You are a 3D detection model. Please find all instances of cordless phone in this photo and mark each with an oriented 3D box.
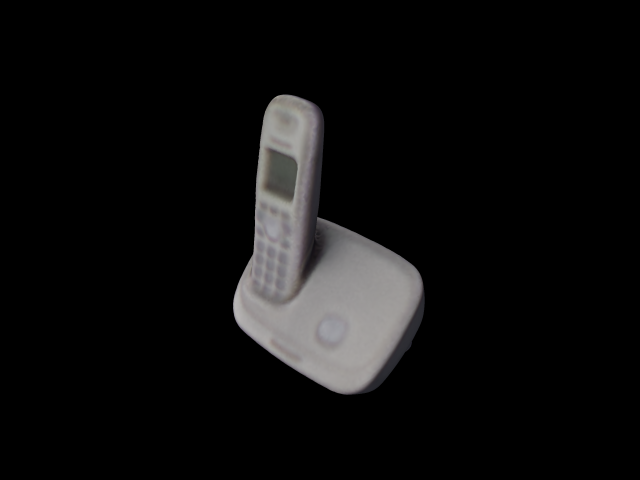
[{"bbox_3d":[0.004,0.001,0.400,0.147,0.185,0.094,24,39,35],"label":"cordless phone"}]
